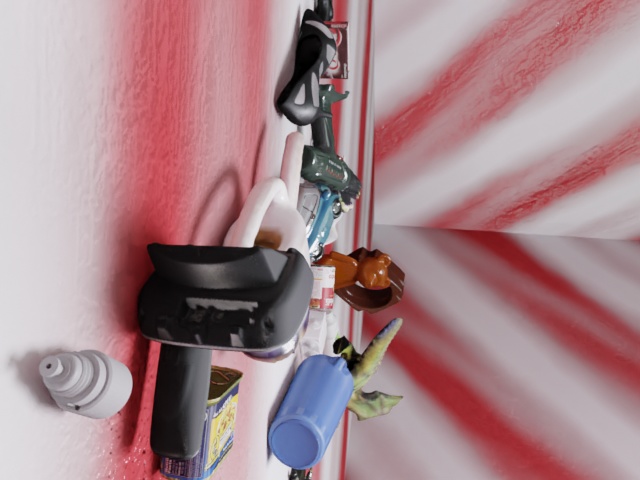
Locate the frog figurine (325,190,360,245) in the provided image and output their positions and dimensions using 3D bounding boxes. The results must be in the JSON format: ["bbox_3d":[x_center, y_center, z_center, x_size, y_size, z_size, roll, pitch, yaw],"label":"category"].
[{"bbox_3d":[0.004,-0.058,1.158,0.156,0.122,0.141,-50,-158,31],"label":"frog figurine"}]

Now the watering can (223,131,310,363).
[{"bbox_3d":[-0.058,0.009,0.692,0.356,0.104,0.219,-72,165,-53],"label":"watering can"}]

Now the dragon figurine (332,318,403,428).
[{"bbox_3d":[0.110,0.364,1.306,0.240,0.406,0.125,40,24,-30],"label":"dragon figurine"}]
